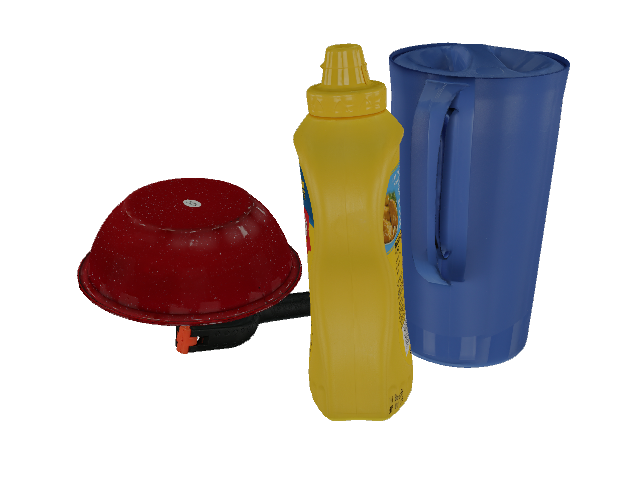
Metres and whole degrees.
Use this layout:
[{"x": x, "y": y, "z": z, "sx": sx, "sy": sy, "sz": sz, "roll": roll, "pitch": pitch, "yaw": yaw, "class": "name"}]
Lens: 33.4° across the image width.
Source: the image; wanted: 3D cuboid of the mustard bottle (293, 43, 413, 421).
[{"x": 0.018, "y": -0.008, "z": 0.568, "sx": 0.058, "sy": 0.192, "sz": 0.096, "roll": -1, "pitch": 18, "yaw": 7, "class": "mustard bottle"}]

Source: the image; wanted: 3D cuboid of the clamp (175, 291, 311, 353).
[{"x": -0.094, "y": 0.064, "z": 1.052, "sx": 0.120, "sy": 0.039, "sz": 0.171, "roll": 18, "pitch": 21, "yaw": 34, "class": "clamp"}]

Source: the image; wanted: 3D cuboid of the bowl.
[{"x": -0.093, "y": -0.002, "z": 0.761, "sx": 0.162, "sy": 0.055, "sz": 0.162, "roll": 1, "pitch": 26, "yaw": -1, "class": "bowl"}]

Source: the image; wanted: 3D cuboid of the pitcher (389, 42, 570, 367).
[{"x": 0.111, "y": -0.025, "z": 0.824, "sx": 0.149, "sy": 0.243, "sz": 0.145, "roll": -7, "pitch": 22, "yaw": -19, "class": "pitcher"}]
